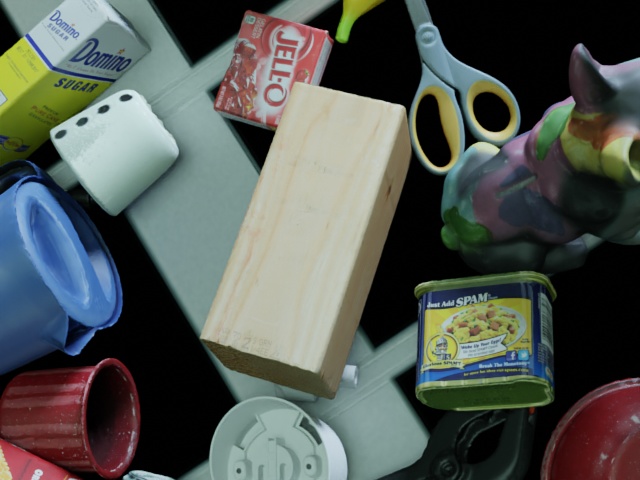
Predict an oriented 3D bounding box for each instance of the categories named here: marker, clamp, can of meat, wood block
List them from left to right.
[{"bbox_3d":[-0.244,-0.035,0.909,0.121,0.020,0.020,1,83,13],"label":"marker"},{"bbox_3d":[-0.005,0.001,0.790,0.090,0.091,0.206,15,72,14],"label":"wood block"},{"bbox_3d":[0.102,0.183,0.776,0.171,0.039,0.120,-44,54,5],"label":"clamp"},{"bbox_3d":[0.119,0.075,0.773,0.102,0.057,0.084,-8,59,23],"label":"can of meat"}]

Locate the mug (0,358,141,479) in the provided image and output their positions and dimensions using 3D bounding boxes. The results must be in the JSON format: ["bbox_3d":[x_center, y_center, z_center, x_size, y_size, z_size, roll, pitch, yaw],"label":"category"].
[{"bbox_3d":[-0.196,0.152,0.845,0.082,0.093,0.117,-5,118,17],"label":"mug"}]

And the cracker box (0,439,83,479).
[{"bbox_3d":[-0.292,0.219,0.806,0.213,0.072,0.164,27,115,1],"label":"cracker box"}]

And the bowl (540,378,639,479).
[{"bbox_3d":[0.237,0.172,0.734,0.162,0.055,0.162,0,75,-1],"label":"bowl"}]

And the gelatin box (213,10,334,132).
[{"bbox_3d":[-0.038,-0.136,0.870,0.073,0.030,0.089,18,87,14],"label":"gelatin box"}]

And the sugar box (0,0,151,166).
[{"bbox_3d":[-0.230,-0.126,0.880,0.176,0.093,0.048,-38,78,6],"label":"sugar box"}]

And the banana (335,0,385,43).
[{"bbox_3d":[0.101,-0.213,0.849,0.198,0.037,0.069,-13,97,12],"label":"banana"}]

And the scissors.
[{"bbox_3d":[0.104,-0.152,0.830,0.096,0.016,0.202,-3,93,5],"label":"scissors"}]

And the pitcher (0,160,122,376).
[{"bbox_3d":[-0.293,0.051,0.857,0.243,0.149,0.145,-27,105,13],"label":"pitcher"}]
